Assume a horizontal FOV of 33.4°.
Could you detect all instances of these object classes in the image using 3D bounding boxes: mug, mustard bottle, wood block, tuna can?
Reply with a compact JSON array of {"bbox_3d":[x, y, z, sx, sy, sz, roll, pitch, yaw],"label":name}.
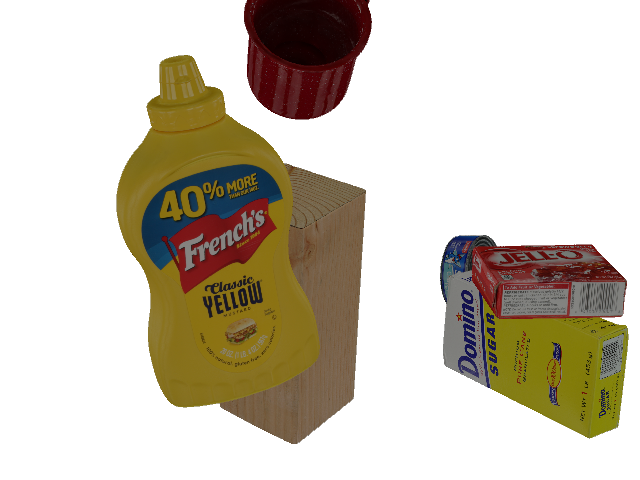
[{"bbox_3d":[-0.006,-0.153,0.811,0.093,0.117,0.081,39,-23,11],"label":"mug"},{"bbox_3d":[-0.060,-0.007,0.589,0.096,0.191,0.058,-15,23,-14],"label":"mustard bottle"},{"bbox_3d":[-0.027,0.053,0.902,0.090,0.206,0.090,21,33,32],"label":"wood block"},{"bbox_3d":[0.163,0.037,1.157,0.034,0.086,0.086,1,1,34],"label":"tuna can"}]

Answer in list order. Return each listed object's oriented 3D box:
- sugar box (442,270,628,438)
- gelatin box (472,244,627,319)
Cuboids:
[{"bbox_3d":[0.182,0.094,0.933,0.048,0.093,0.176,-12,21,-38],"label":"sugar box"},{"bbox_3d":[0.154,0.027,0.731,0.089,0.030,0.073,0,18,-4],"label":"gelatin box"}]
